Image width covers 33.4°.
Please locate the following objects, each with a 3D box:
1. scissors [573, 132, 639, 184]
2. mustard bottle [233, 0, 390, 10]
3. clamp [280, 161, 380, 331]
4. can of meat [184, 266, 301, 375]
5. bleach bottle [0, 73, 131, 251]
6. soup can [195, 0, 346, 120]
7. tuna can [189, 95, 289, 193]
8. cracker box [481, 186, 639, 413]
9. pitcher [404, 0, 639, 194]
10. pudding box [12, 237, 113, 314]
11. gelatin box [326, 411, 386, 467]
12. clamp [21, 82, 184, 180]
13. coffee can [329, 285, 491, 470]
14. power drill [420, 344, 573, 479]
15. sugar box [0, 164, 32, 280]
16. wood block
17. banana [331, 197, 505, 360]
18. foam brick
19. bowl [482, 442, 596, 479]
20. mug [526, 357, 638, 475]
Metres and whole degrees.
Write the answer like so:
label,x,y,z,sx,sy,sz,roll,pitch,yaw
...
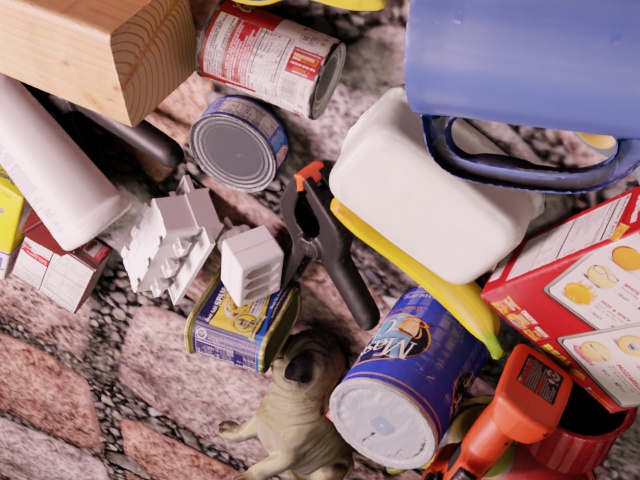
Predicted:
label,x,y,z,sx,sy,sz,roll,pitch,yaw
scissors,0.234,-0.047,0.808,0.096,0.016,0.202,12,136,25
mustard bottle,-0.040,-0.218,0.776,0.192,0.058,0.096,8,135,26
clamp,-0.006,0.001,0.989,0.120,0.039,0.171,13,129,37
can of meat,-0.075,0.079,1.066,0.084,0.102,0.057,17,137,14
bleach bottle,-0.286,-0.107,0.999,0.251,0.068,0.103,53,154,-11
soup can,-0.038,-0.143,0.843,0.102,0.068,0.068,23,139,10
tuna can,-0.071,-0.086,0.948,0.086,0.033,0.086,17,138,16
cracker box,0.257,0.044,0.826,0.164,0.072,0.214,41,146,-12
pitcher,0.181,-0.116,0.684,0.243,0.145,0.149,13,152,17
pudding box,-0.291,0.025,1.196,0.090,0.039,0.114,34,143,-4
gelatin box,0.055,0.169,1.058,0.030,0.073,0.089,34,-179,-39
clamp,-0.221,-0.133,0.988,0.165,0.036,0.210,-4,127,47
coffee can,0.085,0.122,0.969,0.103,0.140,0.103,19,134,21
power drill,0.126,0.186,0.879,0.057,0.184,0.188,35,121,4
sugar box,-0.367,-0.032,1.181,0.093,0.048,0.176,33,139,0
wood block,-0.210,-0.181,0.861,0.206,0.090,0.090,24,144,25
banana,0.092,0.023,0.934,0.198,0.069,0.037,41,99,0
foam brick,-0.264,-0.025,1.109,0.051,0.053,0.078,34,146,-28
bowl,0.201,0.258,1.108,0.162,0.055,0.162,18,138,17
mug,0.221,0.153,0.969,0.117,0.093,0.081,36,148,23
